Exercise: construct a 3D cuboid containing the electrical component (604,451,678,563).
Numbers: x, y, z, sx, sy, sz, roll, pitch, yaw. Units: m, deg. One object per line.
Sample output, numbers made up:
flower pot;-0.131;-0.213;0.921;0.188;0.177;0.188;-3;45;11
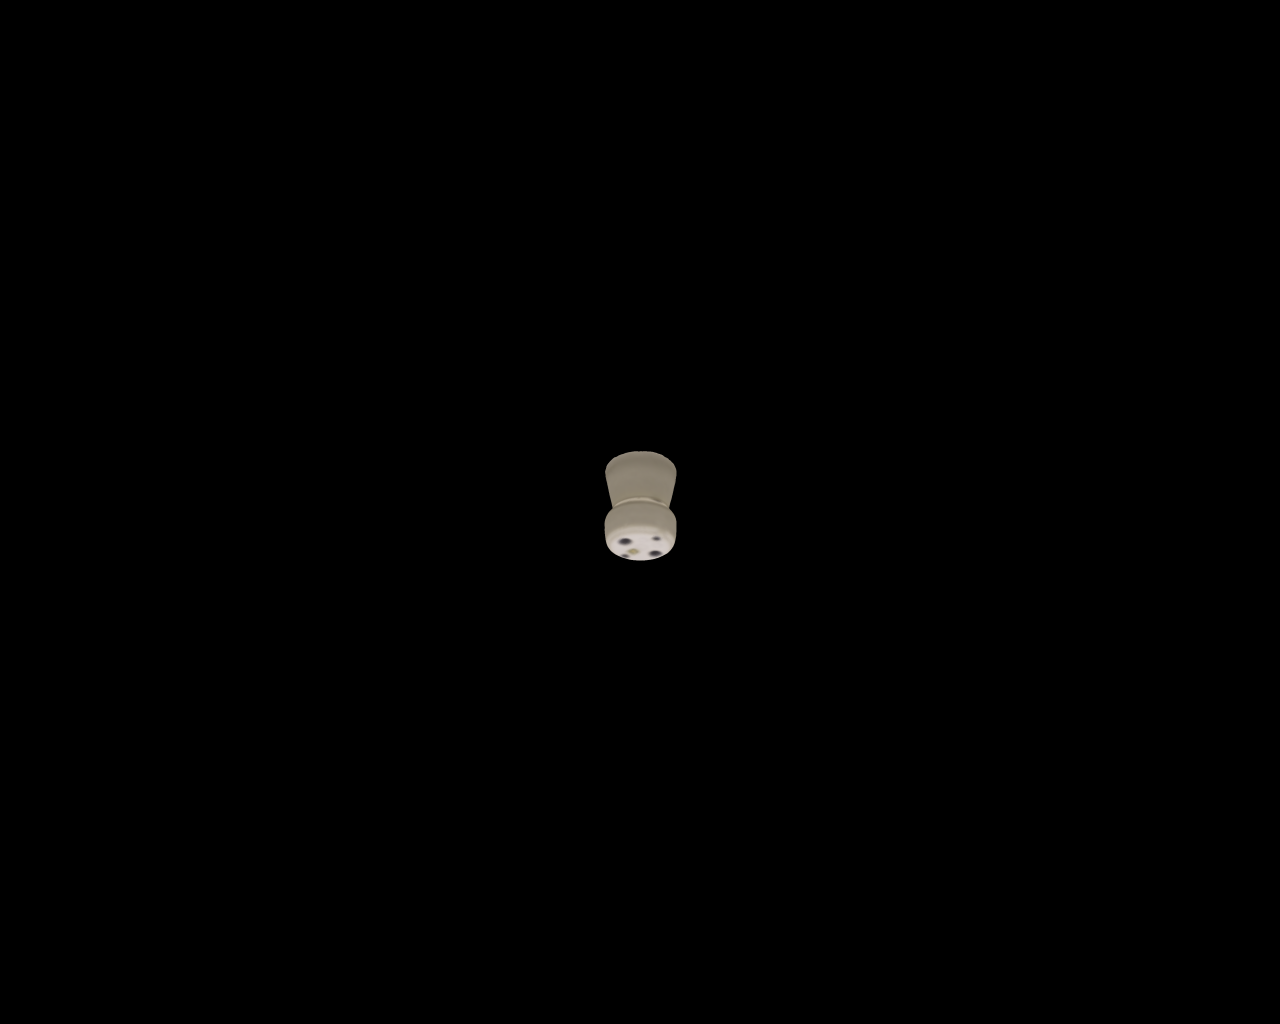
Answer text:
electrical component;0.001;-0.003;0.650;0.045;0.055;0.044;0;-30;0
